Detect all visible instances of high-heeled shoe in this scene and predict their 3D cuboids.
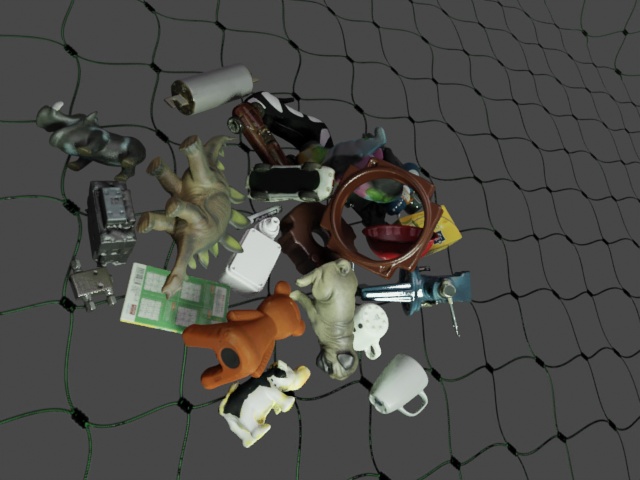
[{"bbox_3d":[-0.068,-0.235,1.207,0.145,0.086,0.249,-23,74,-35],"label":"high-heeled shoe"}]

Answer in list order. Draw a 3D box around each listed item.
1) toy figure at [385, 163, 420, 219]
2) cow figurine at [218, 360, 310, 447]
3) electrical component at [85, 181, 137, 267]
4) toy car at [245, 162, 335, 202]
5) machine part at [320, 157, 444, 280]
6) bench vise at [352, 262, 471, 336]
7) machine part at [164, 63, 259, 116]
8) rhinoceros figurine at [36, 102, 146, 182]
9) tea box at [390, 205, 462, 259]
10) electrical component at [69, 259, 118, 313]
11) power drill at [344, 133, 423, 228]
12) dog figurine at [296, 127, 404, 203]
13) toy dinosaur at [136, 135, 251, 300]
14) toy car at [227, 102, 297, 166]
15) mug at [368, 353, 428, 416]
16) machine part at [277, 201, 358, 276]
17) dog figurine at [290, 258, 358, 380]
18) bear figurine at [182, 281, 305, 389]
[{"bbox_3d":[0.186,-0.115,1.220,0.064,0.057,0.154,24,51,3],"label":"toy figure"},{"bbox_3d":[-0.094,0.258,0.918,0.098,0.068,0.167,44,48,5],"label":"cow figurine"},{"bbox_3d":[-0.343,-0.031,0.878,0.058,0.134,0.115,-8,68,-32],"label":"electrical component"},{"bbox_3d":[-0.064,-0.114,1.078,0.056,0.202,0.073,14,80,-61],"label":"toy car"},{"bbox_3d":[0.117,-0.042,1.028,0.202,0.087,0.201,27,91,14],"label":"machine part"},{"bbox_3d":[0.182,0.105,1.113,0.241,0.224,0.128,-2,100,-4],"label":"bench vise"},{"bbox_3d":[-0.230,-0.325,1.155,0.243,0.079,0.079,-33,84,-39],"label":"machine part"},{"bbox_3d":[-0.408,-0.180,0.962,0.190,0.073,0.112,21,56,-21],"label":"rhinoceros figurine"},{"bbox_3d":[0.247,-0.014,1.284,0.169,0.068,0.098,-19,74,-39],"label":"tea box"},{"bbox_3d":[-0.371,0.070,0.876,0.063,0.021,0.094,-16,72,-38],"label":"electrical component"},{"bbox_3d":[0.138,-0.132,1.284,0.232,0.086,0.207,48,42,-4],"label":"power drill"},{"bbox_3d":[0.048,-0.140,1.145,0.219,0.108,0.191,-19,71,-4],"label":"dog figurine"},{"bbox_3d":[-0.212,-0.080,0.968,0.198,0.105,0.471,54,28,-42],"label":"toy dinosaur"},{"bbox_3d":[-0.115,-0.205,1.155,0.202,0.053,0.089,55,45,-12],"label":"toy car"},{"bbox_3d":[0.153,0.295,1.047,0.107,0.081,0.109,-33,88,-29],"label":"mug"},{"bbox_3d":[-0.002,-0.003,1.121,0.179,0.056,0.179,20,51,-26],"label":"machine part"},{"bbox_3d":[0.038,0.148,0.999,0.121,0.172,0.191,-16,66,-26],"label":"dog figurine"},{"bbox_3d":[-0.120,0.156,0.931,0.196,0.132,0.120,-42,113,-60],"label":"bear figurine"}]
